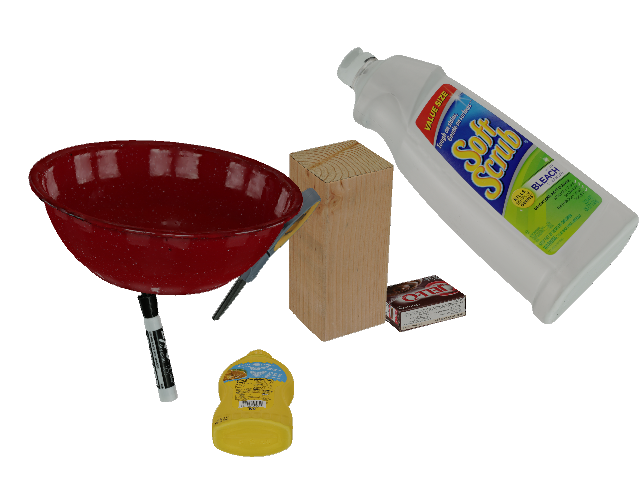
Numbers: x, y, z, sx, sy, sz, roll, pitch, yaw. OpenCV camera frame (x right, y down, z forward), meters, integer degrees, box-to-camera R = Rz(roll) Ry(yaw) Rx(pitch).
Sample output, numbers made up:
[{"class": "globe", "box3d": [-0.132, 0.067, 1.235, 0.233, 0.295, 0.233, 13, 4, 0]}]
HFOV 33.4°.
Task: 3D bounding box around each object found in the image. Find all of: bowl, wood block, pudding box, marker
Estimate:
[{"class": "bowl", "box3d": [-0.094, -0.010, 0.642, 0.162, 0.055, 0.162, 7, 21, -3]}, {"class": "wood block", "box3d": [0.021, 0.000, 1.241, 0.090, 0.206, 0.090, -14, 32, -26]}, {"class": "pudding box", "box3d": [0.145, 0.092, 1.571, 0.113, 0.039, 0.090, -14, 22, -20]}, {"class": "marker", "box3d": [-0.168, 0.108, 1.100, 0.020, 0.121, 0.020, -9, 14, 2]}]

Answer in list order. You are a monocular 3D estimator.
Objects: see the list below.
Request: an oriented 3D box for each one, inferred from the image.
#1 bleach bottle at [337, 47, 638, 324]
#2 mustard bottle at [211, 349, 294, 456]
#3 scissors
[{"class": "bleach bottle", "box3d": [0.106, -0.056, 0.794, 0.102, 0.251, 0.068, -41, -20, -22]}, {"class": "mustard bottle", "box3d": [-0.082, 0.193, 1.343, 0.096, 0.058, 0.191, -2, 26, 1]}, {"class": "scissors", "box3d": [-0.068, 0.027, 0.919, 0.202, 0.016, 0.096, -48, -11, 35]}]
